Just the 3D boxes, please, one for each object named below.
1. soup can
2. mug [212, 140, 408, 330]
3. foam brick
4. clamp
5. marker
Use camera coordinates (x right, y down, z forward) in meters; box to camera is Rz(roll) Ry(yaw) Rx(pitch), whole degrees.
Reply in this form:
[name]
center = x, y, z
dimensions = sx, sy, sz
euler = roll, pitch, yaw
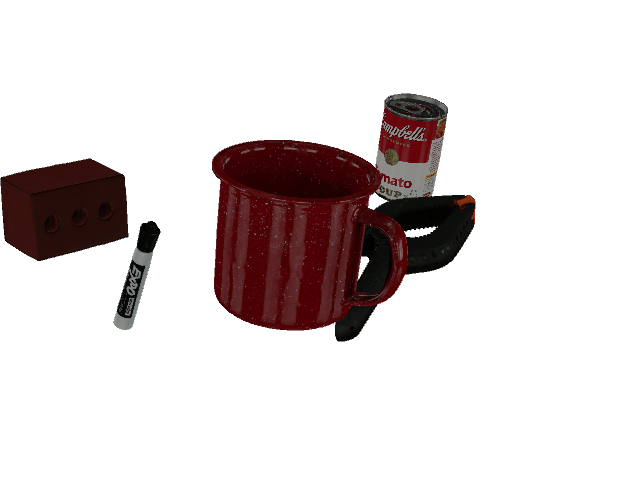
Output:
[soup can]
center = 0.095, -0.098, 1.145
dimensions = 0.068, 0.102, 0.068
euler = 6, 29, -3
[mug]
center = -0.006, 0.000, 0.592
dimensions = 0.117, 0.081, 0.093
euler = 16, 26, 21
[foam brick]
center = -0.191, -0.024, 0.796
dimensions = 0.078, 0.053, 0.051
euler = -18, 30, -36
[clamp]
center = 0.059, 0.012, 0.958
dimensions = 0.209, 0.036, 0.165
euler = -18, 40, -18
[marker]
center = -0.172, 0.033, 1.000
dimensions = 0.020, 0.121, 0.020
euler = 16, 32, -10
